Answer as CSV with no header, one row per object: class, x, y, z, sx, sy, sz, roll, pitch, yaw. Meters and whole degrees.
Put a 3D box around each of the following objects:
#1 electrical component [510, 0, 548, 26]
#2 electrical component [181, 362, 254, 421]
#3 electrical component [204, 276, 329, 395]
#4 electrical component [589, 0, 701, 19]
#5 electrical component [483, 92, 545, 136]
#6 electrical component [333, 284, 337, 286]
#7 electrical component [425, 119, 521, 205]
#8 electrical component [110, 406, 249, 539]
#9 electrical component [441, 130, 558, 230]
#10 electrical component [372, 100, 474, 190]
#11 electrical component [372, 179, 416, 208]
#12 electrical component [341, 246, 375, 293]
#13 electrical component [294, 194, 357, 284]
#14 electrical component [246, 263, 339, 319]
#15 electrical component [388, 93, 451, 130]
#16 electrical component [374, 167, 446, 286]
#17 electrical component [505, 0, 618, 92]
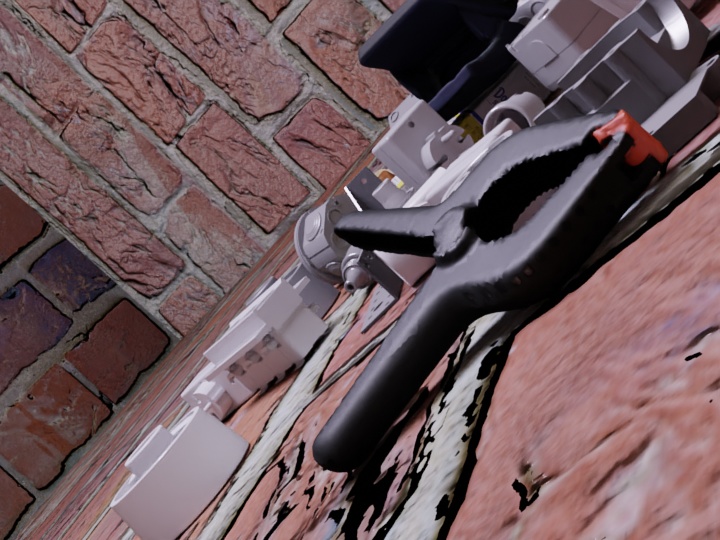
electrical component,0.173,-0.220,0.932,0.080,0.080,0.051,-39,16,52
electrical component,-0.140,0.122,1.045,0.083,0.047,0.075,-41,9,43
electrical component,-0.083,0.063,0.958,0.078,0.063,0.121,-52,8,-35
electrical component,0.172,-0.192,0.690,0.048,0.100,0.099,-58,2,23
electrical component,0.119,-0.112,0.815,0.040,0.040,0.046,-43,2,34
electrical component,-0.027,-0.008,1.107,0.045,0.045,0.055,-49,7,-17
electrical component,0.071,-0.040,0.645,0.076,0.047,0.066,-52,9,-36
electrical component,-0.143,0.152,0.817,0.108,0.060,0.108,-47,6,7
electrical component,0.080,-0.040,0.589,0.055,0.047,0.055,-46,6,7
electrical component,0.064,-0.088,0.821,0.047,0.083,0.076,-49,7,-20
electrical component,0.037,-0.042,0.812,0.048,0.062,0.048,-46,7,7
electrical component,0.000,0.000,0.929,0.035,0.035,0.061,-43,10,32
electrical component,-0.019,-0.031,1.043,0.051,0.080,0.080,-31,17,51
electrical component,-0.079,0.040,1.076,0.108,0.060,0.108,-47,7,7
electrical component,0.076,-0.141,1.061,0.100,0.048,0.099,-43,38,33
electrical component,0.048,-0.029,0.747,0.077,0.043,0.079,-47,7,0
electrical component,0.174,-0.195,0.849,0.096,0.061,0.062,-50,7,-24
